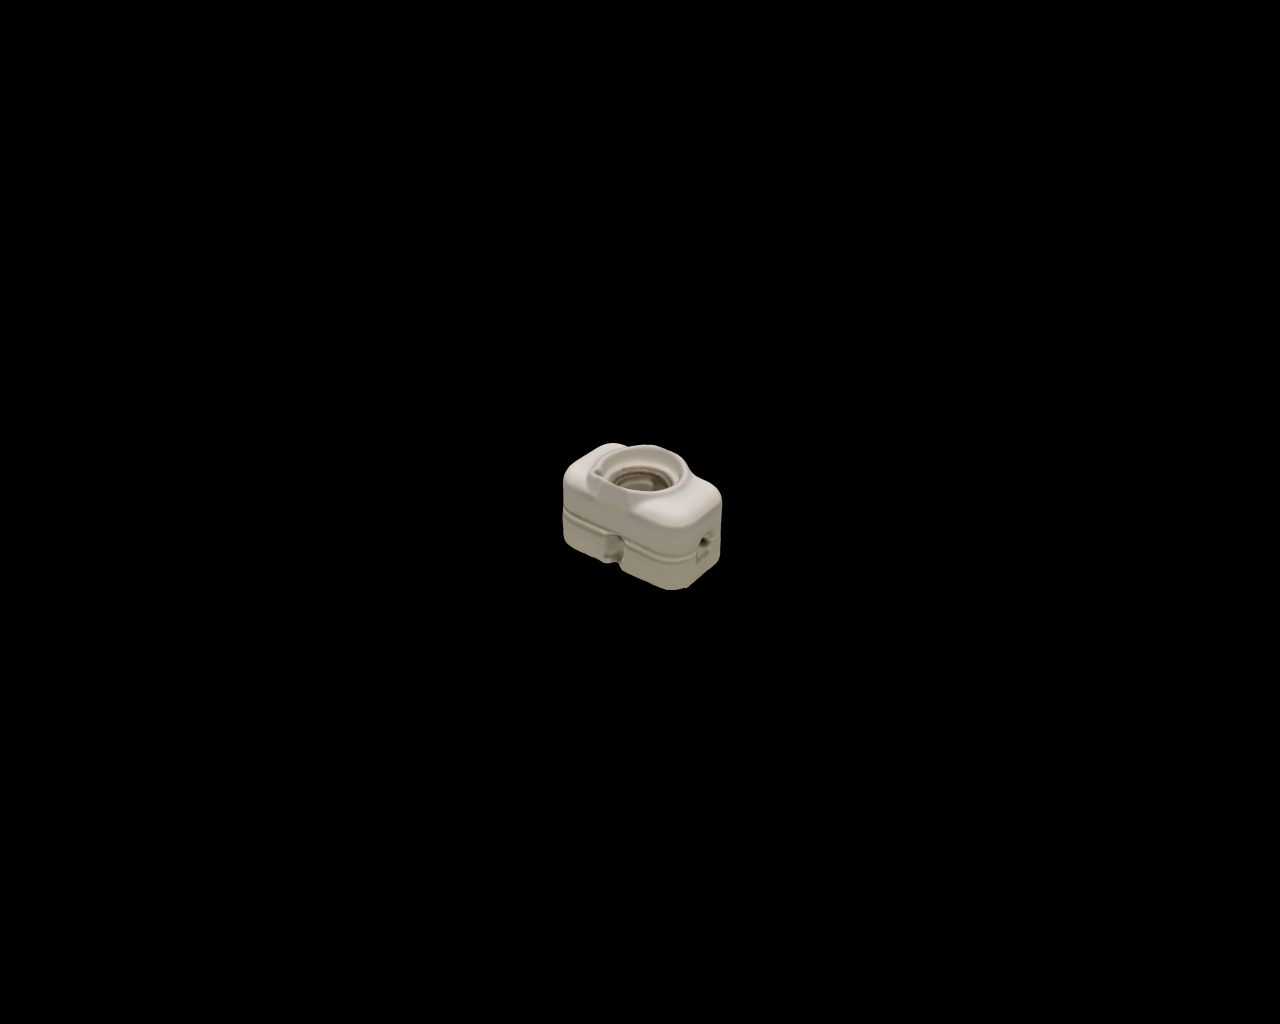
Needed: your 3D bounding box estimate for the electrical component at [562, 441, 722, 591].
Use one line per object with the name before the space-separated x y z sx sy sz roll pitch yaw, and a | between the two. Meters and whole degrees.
electrical component | 0.001 -0.003 0.650 0.095 0.059 0.054 24 41 31
